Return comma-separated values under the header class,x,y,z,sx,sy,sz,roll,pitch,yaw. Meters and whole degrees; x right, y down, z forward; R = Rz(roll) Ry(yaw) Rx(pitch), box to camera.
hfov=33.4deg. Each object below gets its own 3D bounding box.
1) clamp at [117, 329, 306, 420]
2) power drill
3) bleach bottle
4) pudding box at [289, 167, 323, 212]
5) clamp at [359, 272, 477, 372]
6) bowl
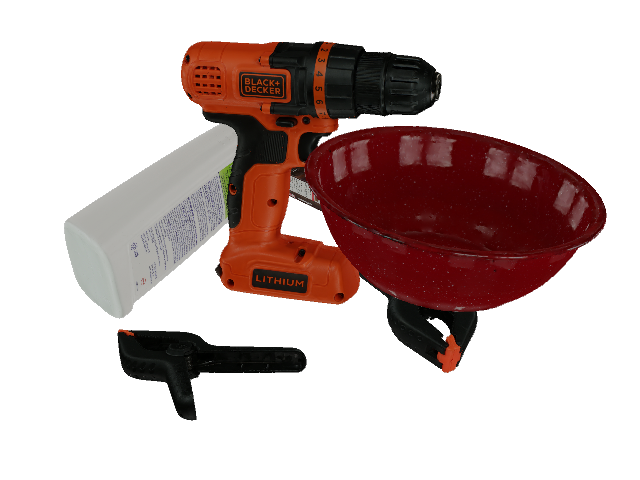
class,x,y,z,sx,sy,sz,roll,pitch,yaw
clamp,-0.143,0.128,1.087,0.210,0.036,0.164,9,18,34
power drill,-0.008,-0.050,0.769,0.184,0.188,0.057,7,22,16
bleach bottle,-0.108,-0.042,0.957,0.068,0.102,0.250,35,57,27
pudding box,0.018,-0.081,1.388,0.090,0.039,0.113,25,42,37
clamp,0.101,0.047,0.963,0.120,0.039,0.171,-15,44,-15
bowl,0.068,-0.007,0.581,0.162,0.055,0.162,6,27,-3
